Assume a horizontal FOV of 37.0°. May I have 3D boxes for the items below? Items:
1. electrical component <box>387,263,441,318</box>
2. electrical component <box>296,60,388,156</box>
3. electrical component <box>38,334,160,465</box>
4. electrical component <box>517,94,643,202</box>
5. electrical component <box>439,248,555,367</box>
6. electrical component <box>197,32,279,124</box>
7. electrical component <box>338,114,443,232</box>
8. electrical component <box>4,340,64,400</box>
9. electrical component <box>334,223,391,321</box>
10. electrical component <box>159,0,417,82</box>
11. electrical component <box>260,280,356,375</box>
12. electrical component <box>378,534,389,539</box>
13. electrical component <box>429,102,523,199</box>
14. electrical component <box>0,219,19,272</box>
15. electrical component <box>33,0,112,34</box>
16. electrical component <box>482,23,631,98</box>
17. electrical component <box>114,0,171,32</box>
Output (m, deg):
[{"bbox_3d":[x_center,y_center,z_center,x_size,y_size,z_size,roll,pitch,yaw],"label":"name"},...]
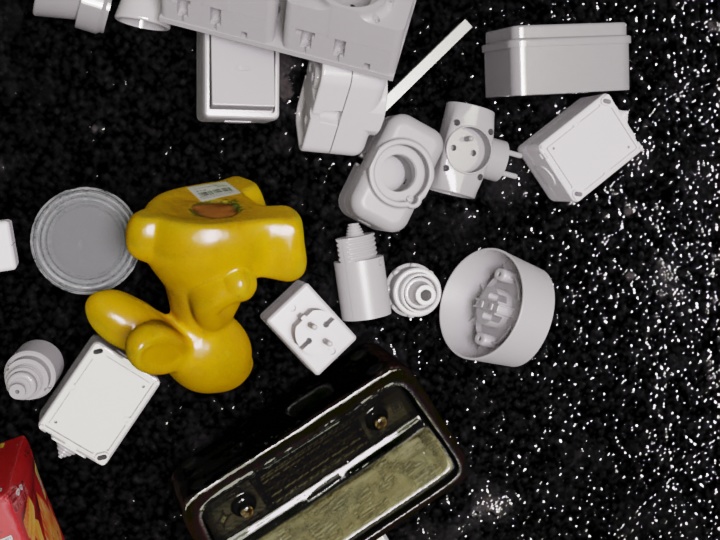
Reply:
[{"bbox_3d":[0.050,0.019,0.927,0.048,0.062,0.048,-1,94,-10],"label":"electrical component"},{"bbox_3d":[-0.013,-0.141,0.881,0.059,0.095,0.053,4,49,-15],"label":"electrical component"},{"bbox_3d":[-0.214,0.108,0.864,0.062,0.061,0.096,35,85,-15],"label":"electrical component"},{"bbox_3d":[0.198,-0.112,0.957,0.096,0.061,0.061,-38,103,-9],"label":"electrical component"},{"bbox_3d":[0.120,0.034,0.932,0.064,0.099,0.099,18,90,-22],"label":"electrical component"},{"bbox_3d":[-0.099,-0.168,0.873,0.062,0.061,0.096,-1,95,-15],"label":"electrical component"},{"bbox_3d":[0.027,-0.082,0.915,0.054,0.059,0.095,27,87,-15],"label":"electrical component"},{"bbox_3d":[-0.259,0.082,0.845,0.040,0.078,0.040,-1,103,-3],"label":"electrical component"},{"bbox_3d":[0.000,0.000,0.922,0.043,0.043,0.081,-10,96,-14],"label":"electrical component"},{"bbox_3d":[-0.049,-0.226,0.831,0.186,0.060,0.105,15,56,1],"label":"electrical component"},{"bbox_3d":[-0.040,0.050,0.899,0.047,0.077,0.065,-44,104,-8],"label":"electrical component"},{"bbox_3d":[0.001,0.243,0.945,0.046,0.040,0.040,-33,102,-4],"label":"electrical component"},{"bbox_3d":[0.105,-0.100,0.942,0.079,0.044,0.077,13,91,-16],"label":"electrical component"},{"bbox_3d":[-0.309,0.004,0.838,0.083,0.047,0.075,-9,97,-14],"label":"electrical component"},{"bbox_3d":[-0.224,-0.213,0.844,0.055,0.045,0.045,15,91,-16],"label":"electrical component"},{"bbox_3d":[0.170,-0.182,0.936,0.113,0.078,0.057,-5,99,-15],"label":"electrical component"},{"bbox_3d":[-0.169,-0.223,0.858,0.045,0.045,0.055,9,92,-16],"label":"electrical component"}]
